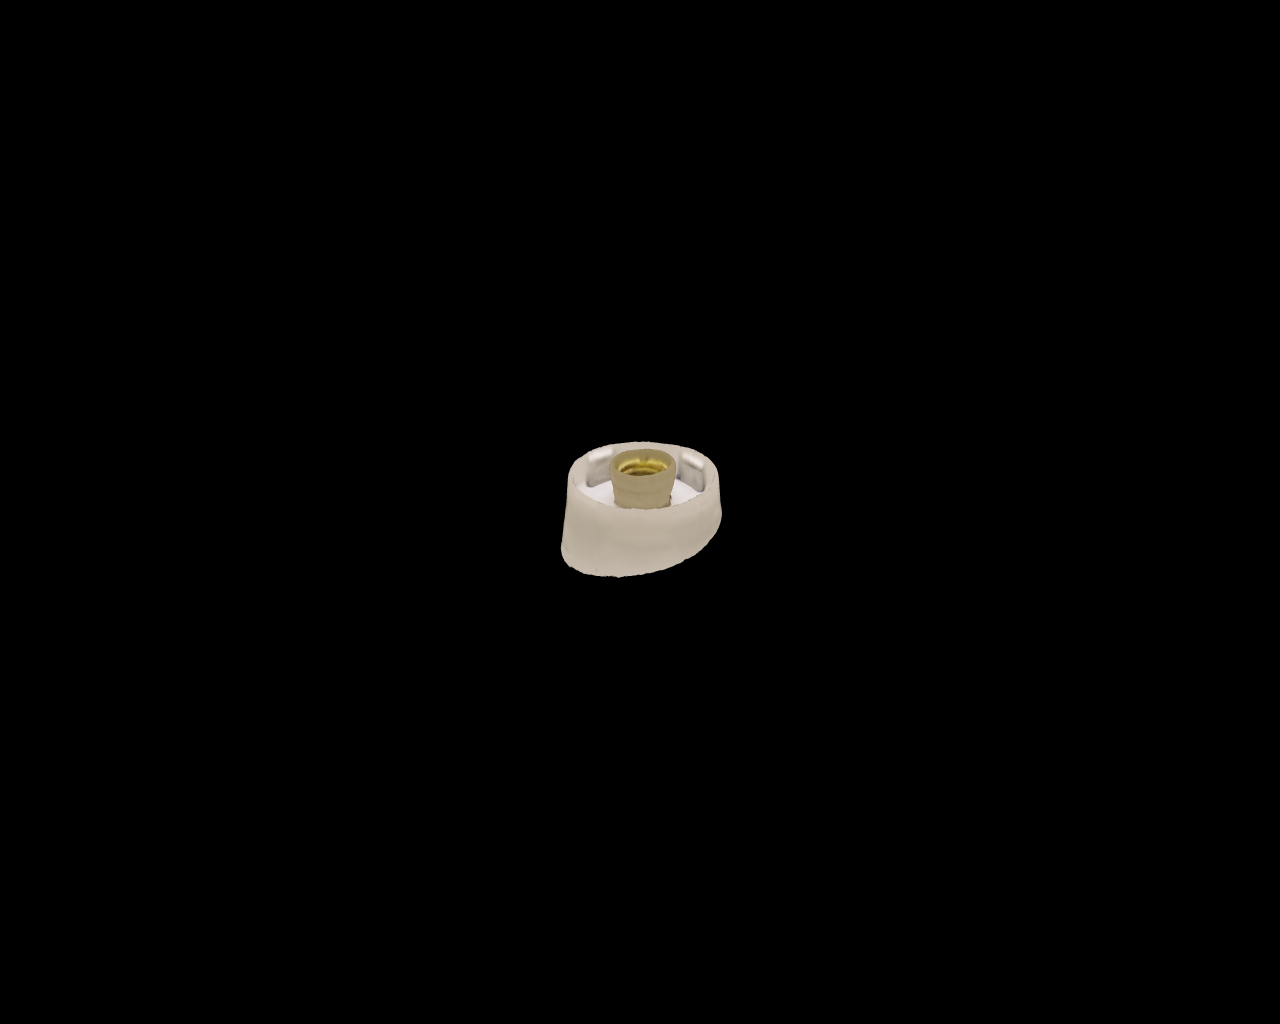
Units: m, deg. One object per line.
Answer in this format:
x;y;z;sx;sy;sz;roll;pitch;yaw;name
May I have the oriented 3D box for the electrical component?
0.001;-0.003;0.650;0.099;0.064;0.099;0;29;0;electrical component
